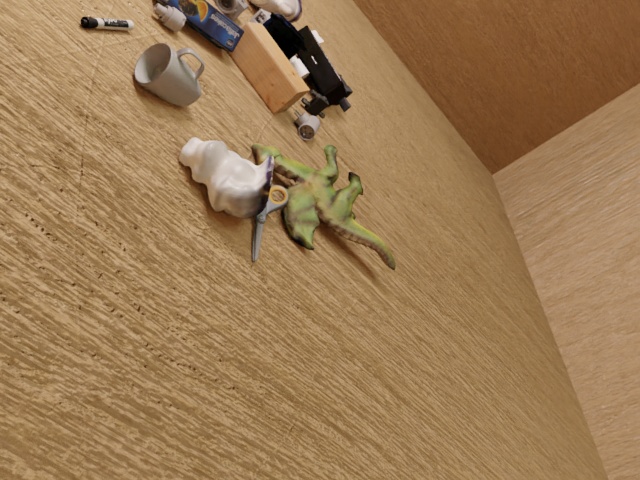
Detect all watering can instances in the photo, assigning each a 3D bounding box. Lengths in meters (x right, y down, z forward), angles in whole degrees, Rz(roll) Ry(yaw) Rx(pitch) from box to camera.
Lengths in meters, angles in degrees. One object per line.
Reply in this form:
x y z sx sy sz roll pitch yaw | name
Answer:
-0.136 -0.735 1.580 0.224 0.103 0.353 8 36 -54 | watering can

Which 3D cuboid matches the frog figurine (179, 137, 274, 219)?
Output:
-0.163 -0.105 0.879 0.159 0.120 0.141 10 49 -7 | frog figurine

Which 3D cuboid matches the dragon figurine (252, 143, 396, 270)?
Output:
0.003 -0.055 1.103 0.410 0.120 0.247 53 43 -1 | dragon figurine
